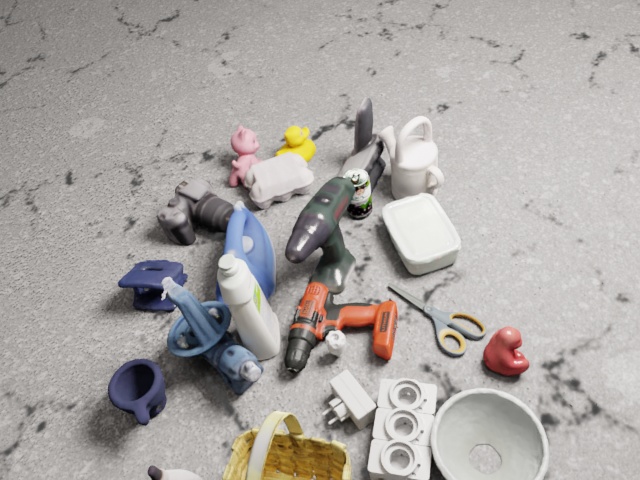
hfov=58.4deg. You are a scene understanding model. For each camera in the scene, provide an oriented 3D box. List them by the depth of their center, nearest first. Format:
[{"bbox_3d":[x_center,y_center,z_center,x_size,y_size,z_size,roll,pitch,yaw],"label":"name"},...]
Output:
[{"bbox_3d":[-0.257,-0.061,1.235,0.136,0.101,0.143,24,59,27],"label":"camera"}]

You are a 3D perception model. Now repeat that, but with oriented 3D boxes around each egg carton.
[{"bbox_3d":[-0.092,-0.135,1.286,0.150,0.069,0.107,-22,50,-7],"label":"egg carton"}]

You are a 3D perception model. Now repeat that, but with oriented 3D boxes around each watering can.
[{"bbox_3d":[0.187,-0.173,1.184,0.172,0.194,0.101,21,58,25],"label":"watering can"}]

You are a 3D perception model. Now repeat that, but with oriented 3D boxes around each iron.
[{"bbox_3d":[-0.156,0.008,1.133,0.118,0.142,0.258,-8,50,5],"label":"iron"}]

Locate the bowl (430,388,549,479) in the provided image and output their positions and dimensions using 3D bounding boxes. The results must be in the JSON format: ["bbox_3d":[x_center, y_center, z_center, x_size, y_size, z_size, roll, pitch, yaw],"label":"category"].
[{"bbox_3d":[0.247,0.312,0.851,0.167,0.075,0.167,-5,50,6],"label":"bowl"}]

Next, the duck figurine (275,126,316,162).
[{"bbox_3d":[-0.063,-0.226,1.345,0.105,0.086,0.077,-33,53,-16],"label":"duck figurine"}]

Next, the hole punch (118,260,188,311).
[{"bbox_3d":[-0.332,0.078,1.141,0.108,0.091,0.101,1,51,12],"label":"hole punch"}]

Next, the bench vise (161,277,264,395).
[{"bbox_3d":[-0.179,0.151,0.968,0.206,0.220,0.121,14,55,21],"label":"bench vise"}]

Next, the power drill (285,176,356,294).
[{"bbox_3d":[0.010,0.004,1.062,0.075,0.209,0.230,11,54,19],"label":"power drill"}]

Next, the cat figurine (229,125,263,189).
[{"bbox_3d":[-0.178,-0.202,1.326,0.067,0.118,0.128,5,52,15],"label":"cat figurine"}]

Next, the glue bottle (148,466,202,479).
[{"bbox_3d":[-0.215,0.363,0.830,0.037,0.173,0.078,14,55,21],"label":"glue bottle"}]

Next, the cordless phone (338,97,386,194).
[{"bbox_3d":[0.081,-0.202,1.233,0.094,0.185,0.148,10,54,19],"label":"cordless phone"}]

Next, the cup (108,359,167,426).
[{"bbox_3d":[-0.295,0.272,0.971,0.092,0.095,0.117,-23,50,-8],"label":"cup"}]

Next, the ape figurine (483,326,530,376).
[{"bbox_3d":[0.308,0.176,0.941,0.076,0.092,0.078,-5,50,7],"label":"ape figurine"}]
